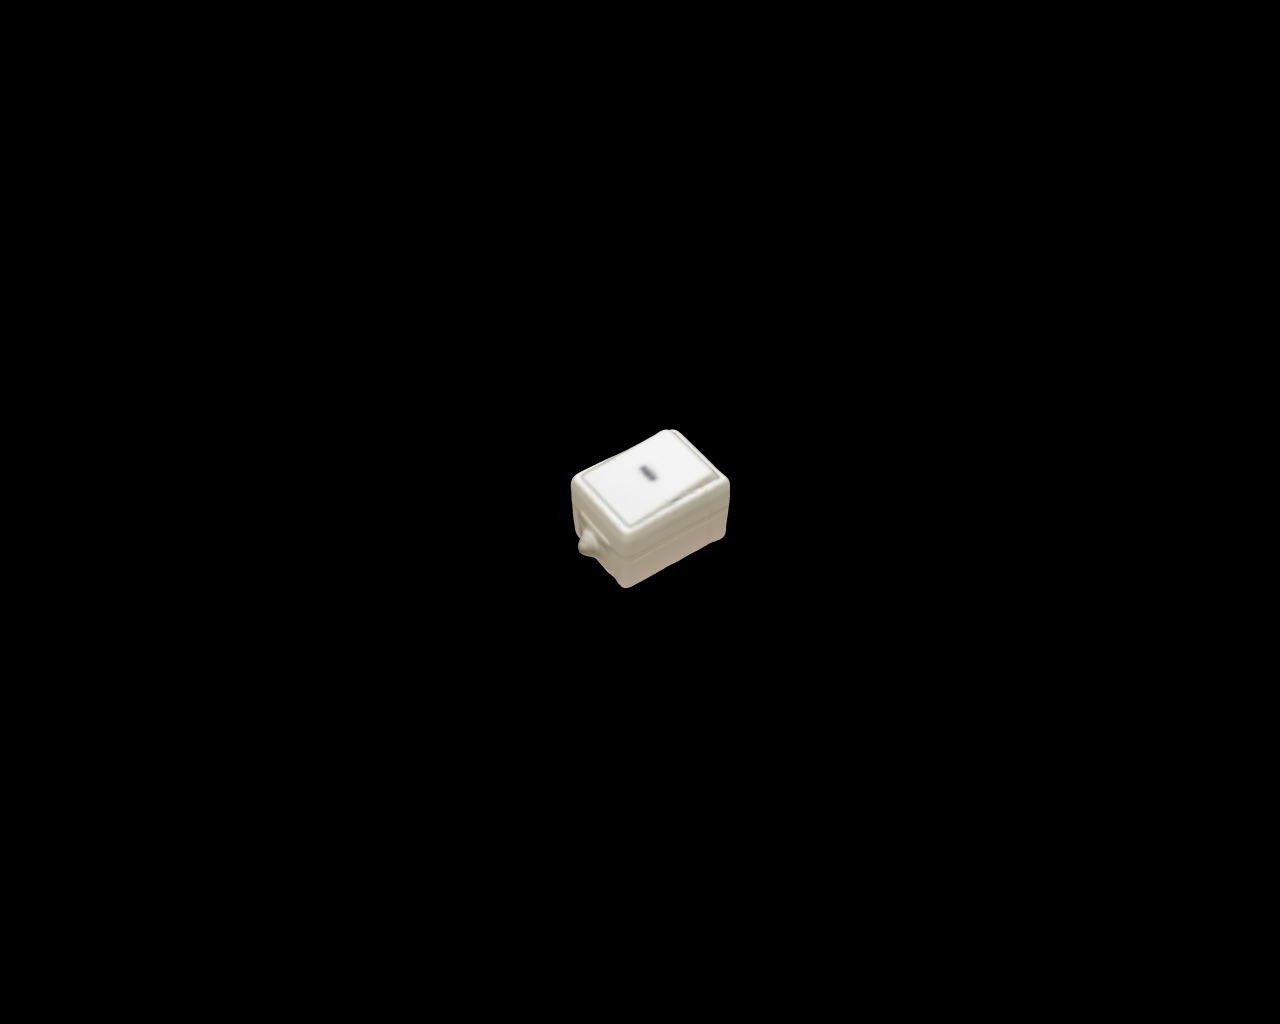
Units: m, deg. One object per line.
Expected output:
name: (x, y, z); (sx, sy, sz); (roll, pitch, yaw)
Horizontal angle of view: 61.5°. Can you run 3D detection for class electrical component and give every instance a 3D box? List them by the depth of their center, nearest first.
electrical component: (0.001, -0.003, 0.650); (0.096, 0.061, 0.062); (-27, 53, -22)
